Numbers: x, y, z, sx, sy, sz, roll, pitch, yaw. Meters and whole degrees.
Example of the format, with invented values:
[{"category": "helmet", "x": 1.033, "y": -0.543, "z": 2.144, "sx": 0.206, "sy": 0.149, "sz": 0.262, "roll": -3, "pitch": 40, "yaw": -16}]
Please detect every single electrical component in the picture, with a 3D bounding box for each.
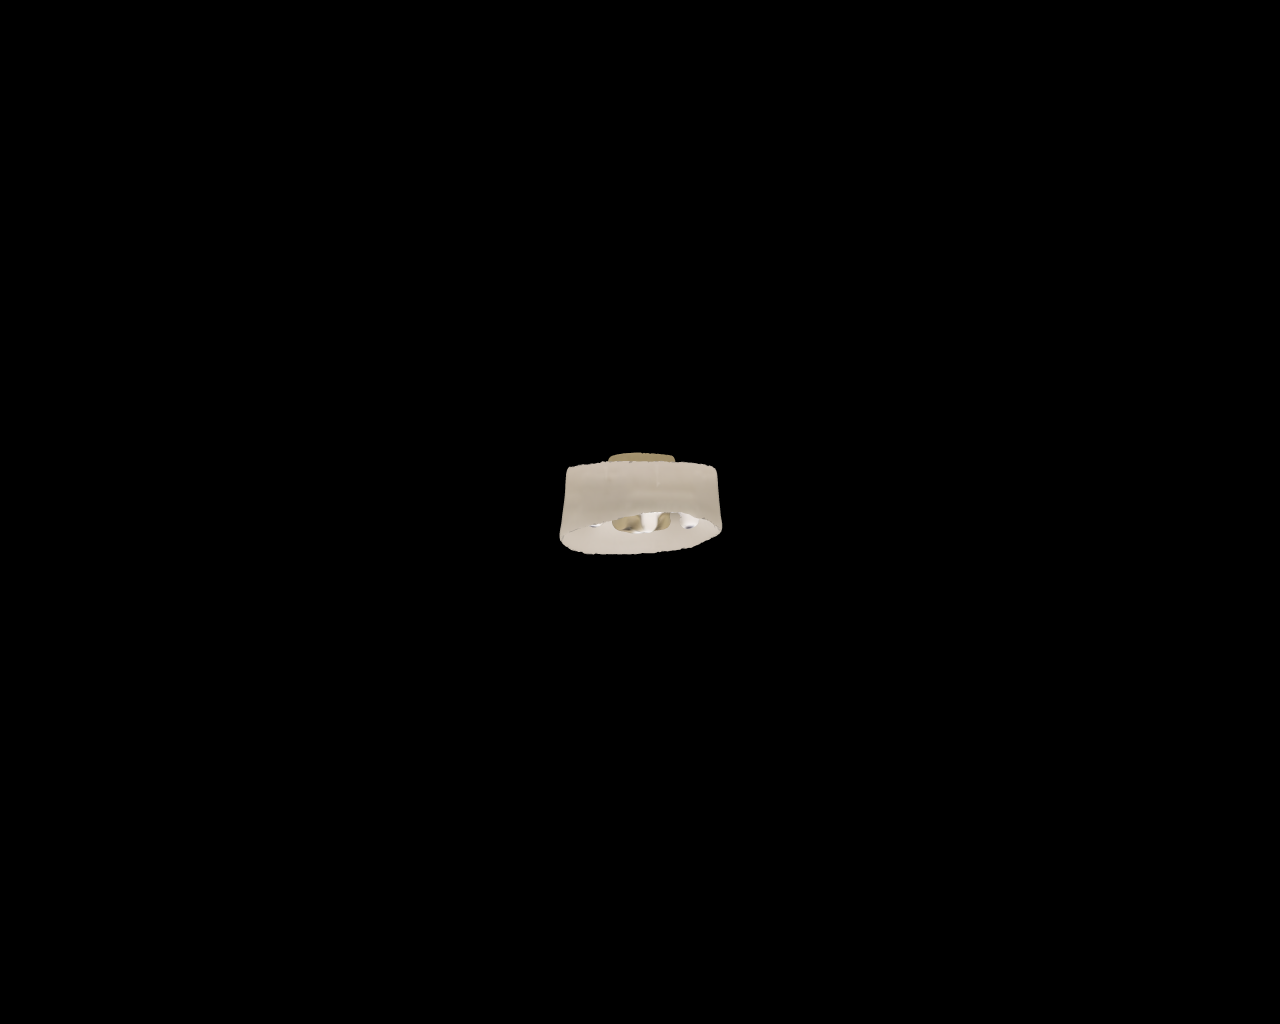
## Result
[{"category": "electrical component", "x": 0.001, "y": -0.003, "z": 0.650, "sx": 0.099, "sy": 0.064, "sz": 0.099, "roll": 0, "pitch": -2, "yaw": 0}]
